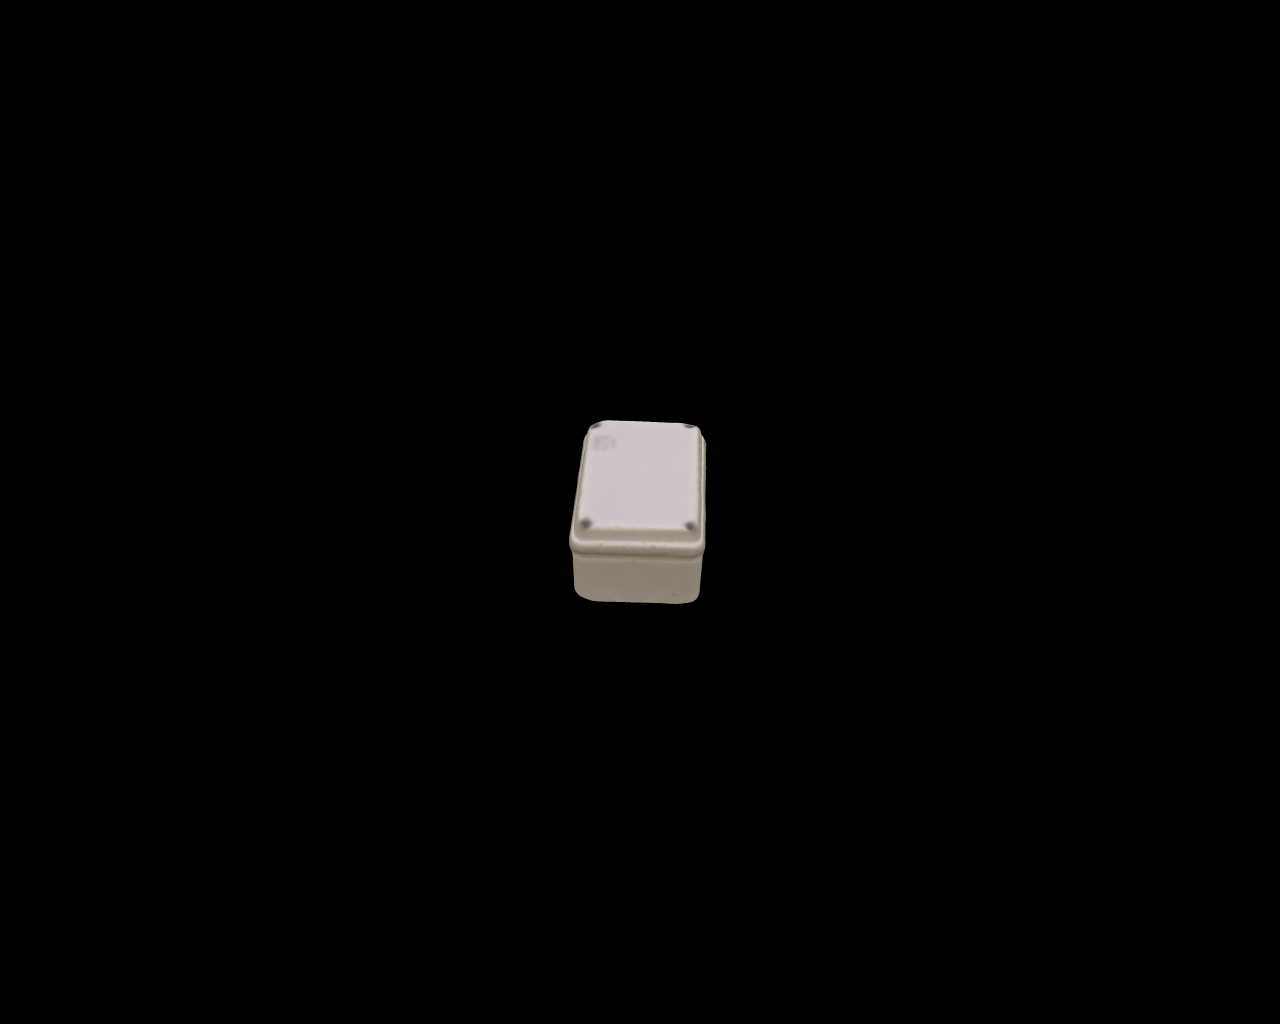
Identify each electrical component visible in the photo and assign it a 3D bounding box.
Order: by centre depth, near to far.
[{"bbox_3d":[0.001,-0.003,0.650,0.078,0.057,0.113,2,40,2],"label":"electrical component"}]
